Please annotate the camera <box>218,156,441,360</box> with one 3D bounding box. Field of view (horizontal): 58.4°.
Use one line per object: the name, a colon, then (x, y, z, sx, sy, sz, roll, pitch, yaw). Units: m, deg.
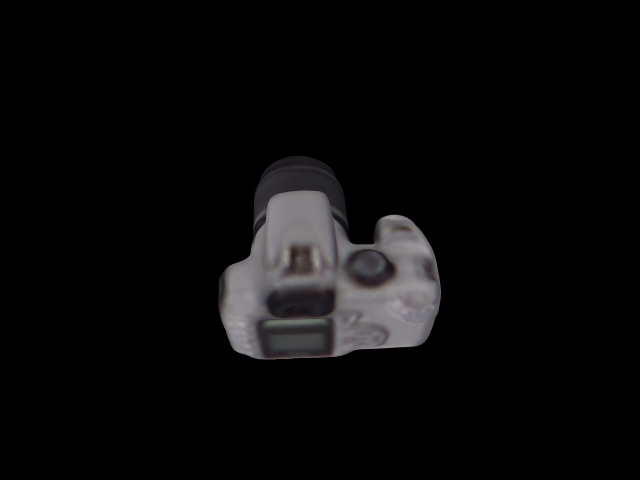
camera: (0.004, 0.001, 0.400, 0.143, 0.101, 0.136, -3, 54, -2)
